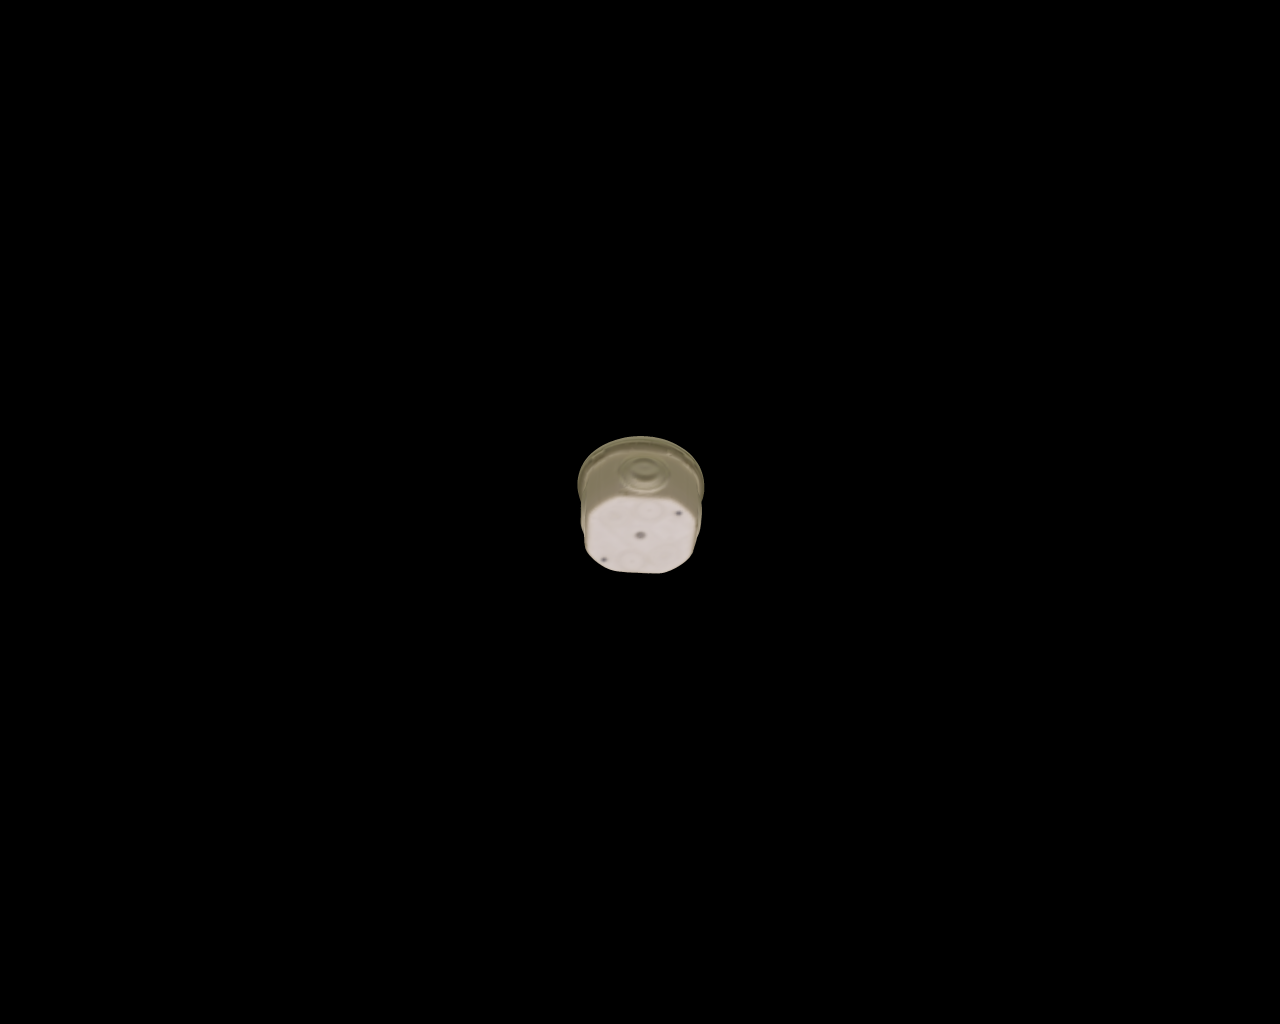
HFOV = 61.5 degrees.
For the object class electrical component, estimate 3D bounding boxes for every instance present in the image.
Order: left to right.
[{"bbox_3d":[0.001,-0.003,0.650,0.080,0.080,0.051,0,43,0],"label":"electrical component"}]
